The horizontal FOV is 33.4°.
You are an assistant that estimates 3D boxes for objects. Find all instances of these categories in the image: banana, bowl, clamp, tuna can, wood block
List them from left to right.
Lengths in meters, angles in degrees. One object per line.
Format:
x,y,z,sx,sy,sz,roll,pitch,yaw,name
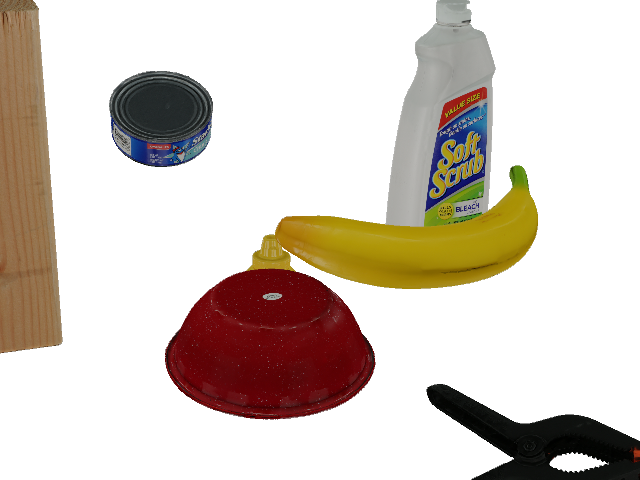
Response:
-0.212,-0.042,0.639,0.090,0.206,0.090,-6,24,-19,wood block
-0.134,-0.102,0.898,0.086,0.086,0.034,0,-40,-8,tuna can
-0.037,0.066,0.809,0.162,0.055,0.162,2,26,-1,bowl
0.068,0.000,0.649,0.197,0.037,0.070,-12,46,-34,banana
0.170,0.192,0.894,0.210,0.036,0.164,3,40,23,clamp

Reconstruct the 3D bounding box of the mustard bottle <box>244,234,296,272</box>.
-0.055,0.086,1.168,0.096,0.192,0.058,-3,21,-13,mustard bottle

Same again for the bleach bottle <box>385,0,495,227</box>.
0.108,-0.091,0.974,0.102,0.251,0.068,-10,24,-25,bleach bottle
